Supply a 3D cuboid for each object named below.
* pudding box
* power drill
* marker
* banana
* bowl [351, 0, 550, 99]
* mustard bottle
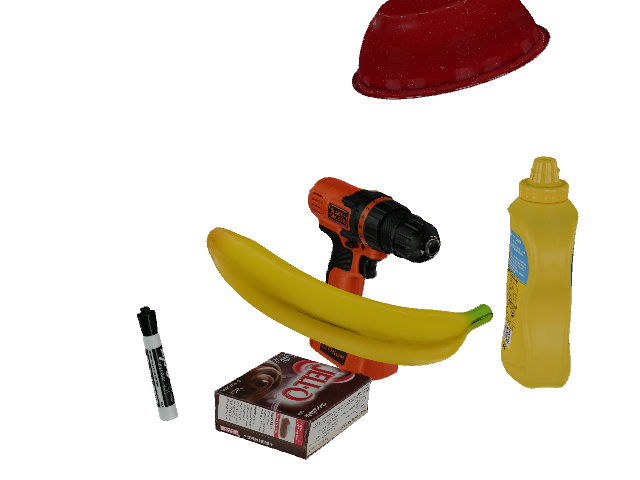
[{"bbox_3d":[-0.022,0.134,0.885,0.090,0.039,0.113,12,19,26],"label":"pudding box"},{"bbox_3d":[0.049,0.042,1.077,0.057,0.188,0.185,-8,22,-32],"label":"power drill"},{"bbox_3d":[-0.167,0.126,1.093,0.020,0.121,0.020,-10,13,2],"label":"marker"},{"bbox_3d":[0.009,0.041,0.688,0.198,0.037,0.069,18,25,9],"label":"banana"},{"bbox_3d":[0.096,-0.168,0.848,0.162,0.055,0.162,-14,24,6],"label":"bowl"},{"bbox_3d":[0.188,0.023,0.917,0.058,0.192,0.096,-1,18,2],"label":"mustard bottle"}]
